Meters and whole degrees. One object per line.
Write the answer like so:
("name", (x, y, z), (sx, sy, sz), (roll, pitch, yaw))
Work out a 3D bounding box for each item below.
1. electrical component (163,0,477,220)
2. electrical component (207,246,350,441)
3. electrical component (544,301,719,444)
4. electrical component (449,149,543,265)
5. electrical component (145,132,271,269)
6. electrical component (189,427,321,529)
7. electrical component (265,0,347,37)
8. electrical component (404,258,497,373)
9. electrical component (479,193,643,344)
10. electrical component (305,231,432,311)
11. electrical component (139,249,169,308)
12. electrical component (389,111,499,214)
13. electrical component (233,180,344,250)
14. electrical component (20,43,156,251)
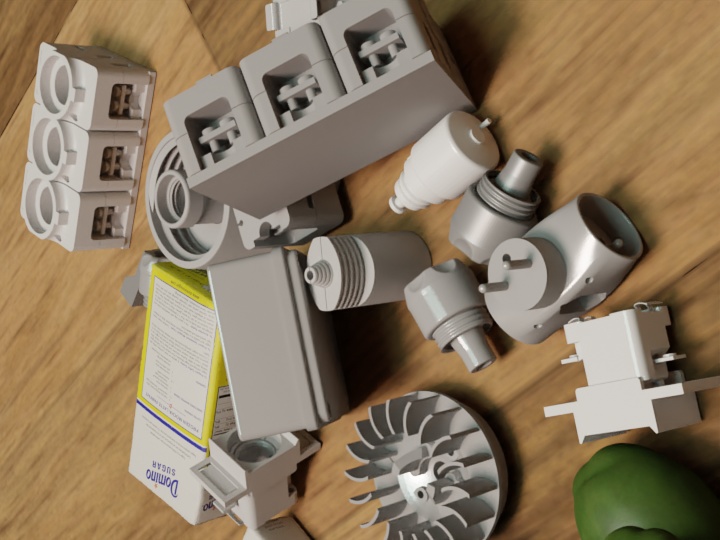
("electrical component", (-0.023, -0.096, 0.609), (0.150, 0.089, 0.061), (-25, 73, 15))
("electrical component", (-0.049, 0.047, 0.674), (0.056, 0.109, 0.108), (-12, 84, 5))
("electrical component", (0.134, 0.051, 0.541), (0.081, 0.042, 0.063), (-18, 79, 44))
("electrical component", (0.078, -0.036, 0.587), (0.043, 0.043, 0.062), (45, 122, 32))
("electrical component", (-0.110, -0.051, 0.762), (0.108, 0.060, 0.108), (6, 99, 44))
("electrical component", (-0.071, 0.138, 0.738), (0.042, 0.081, 0.063), (35, 139, 38))
("electrical component", (-0.022, -0.195, 0.656), (0.079, 0.063, 0.121), (-2, 93, 45))
("electrical component", (0.056, 0.028, 0.617), (0.043, 0.043, 0.062), (-45, 65, 38))
("electrical component", (0.093, 0.001, 0.550), (0.077, 0.079, 0.043), (-48, 60, 37))
("electrical component", (0.000, 0.000, 0.643), (0.043, 0.081, 0.043), (6, 99, 45))
("electrical component", (-0.154, 0.017, 0.834), (0.035, 0.035, 0.061), (23, 113, 41))
("electrical component", (0.045, -0.058, 0.620), (0.078, 0.040, 0.040), (-40, 67, 40))
("electrical component", (-0.051, -0.064, 0.705), (0.050, 0.056, 0.089), (-28, 75, 43))
("electrical component", (-0.227, -0.100, 0.874), (0.089, 0.062, 0.150), (29, 114, 40))
